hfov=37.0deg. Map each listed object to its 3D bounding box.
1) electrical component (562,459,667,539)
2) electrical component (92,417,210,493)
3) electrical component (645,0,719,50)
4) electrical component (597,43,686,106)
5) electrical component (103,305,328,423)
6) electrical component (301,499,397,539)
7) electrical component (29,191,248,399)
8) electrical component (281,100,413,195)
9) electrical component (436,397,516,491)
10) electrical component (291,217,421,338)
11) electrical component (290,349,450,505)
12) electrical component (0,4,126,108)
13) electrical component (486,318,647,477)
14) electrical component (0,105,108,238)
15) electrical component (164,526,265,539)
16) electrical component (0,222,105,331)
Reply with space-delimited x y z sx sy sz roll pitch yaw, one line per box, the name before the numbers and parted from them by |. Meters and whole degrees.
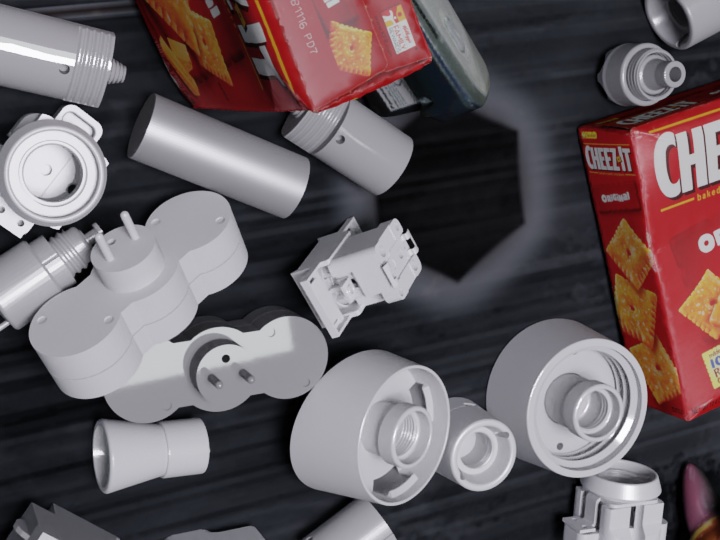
electrical component | 0.188 0.173 0.784 0.078 0.058 0.057 -1 102 -23
electrical component | -0.124 0.109 0.651 0.065 0.044 0.044 -2 99 -28
electrical component | 0.232 -0.185 0.746 0.047 0.055 0.055 -32 109 -11
electrical component | 0.195 -0.133 0.734 0.043 0.062 0.043 -4 101 -22
electrical component | -0.084 0.059 0.641 0.138 0.074 0.052 -7 101 -22
electrical component | -0.019 0.190 0.707 0.081 0.043 0.043 -35 110 -14
electrical component | -0.126 0.000 0.599 0.138 0.052 0.073 -45 141 -27
electrical component | -0.012 -0.085 0.664 0.081 0.043 0.043 31 86 -24
electrical component | 0.073 0.119 0.732 0.055 0.047 0.055 -4 100 -22
electrical component | 0.000 0.000 0.665 0.042 0.064 0.081 60 34 -19
electrical component | 0.009 0.101 0.688 0.099 0.064 0.099 -13 107 -46
electrical component | -0.170 -0.117 0.592 0.081 0.043 0.043 10 95 -24
electrical component | 0.150 0.092 0.753 0.108 0.060 0.108 -4 100 -22
electrical component | -0.172 -0.054 0.594 0.058 0.057 0.078 39 83 -24
electrical component | -0.096 0.246 0.673 0.089 0.062 0.150 -7 101 -22
electrical component | -0.179 0.000 0.609 0.078 0.040 0.040 -36 110 -14
